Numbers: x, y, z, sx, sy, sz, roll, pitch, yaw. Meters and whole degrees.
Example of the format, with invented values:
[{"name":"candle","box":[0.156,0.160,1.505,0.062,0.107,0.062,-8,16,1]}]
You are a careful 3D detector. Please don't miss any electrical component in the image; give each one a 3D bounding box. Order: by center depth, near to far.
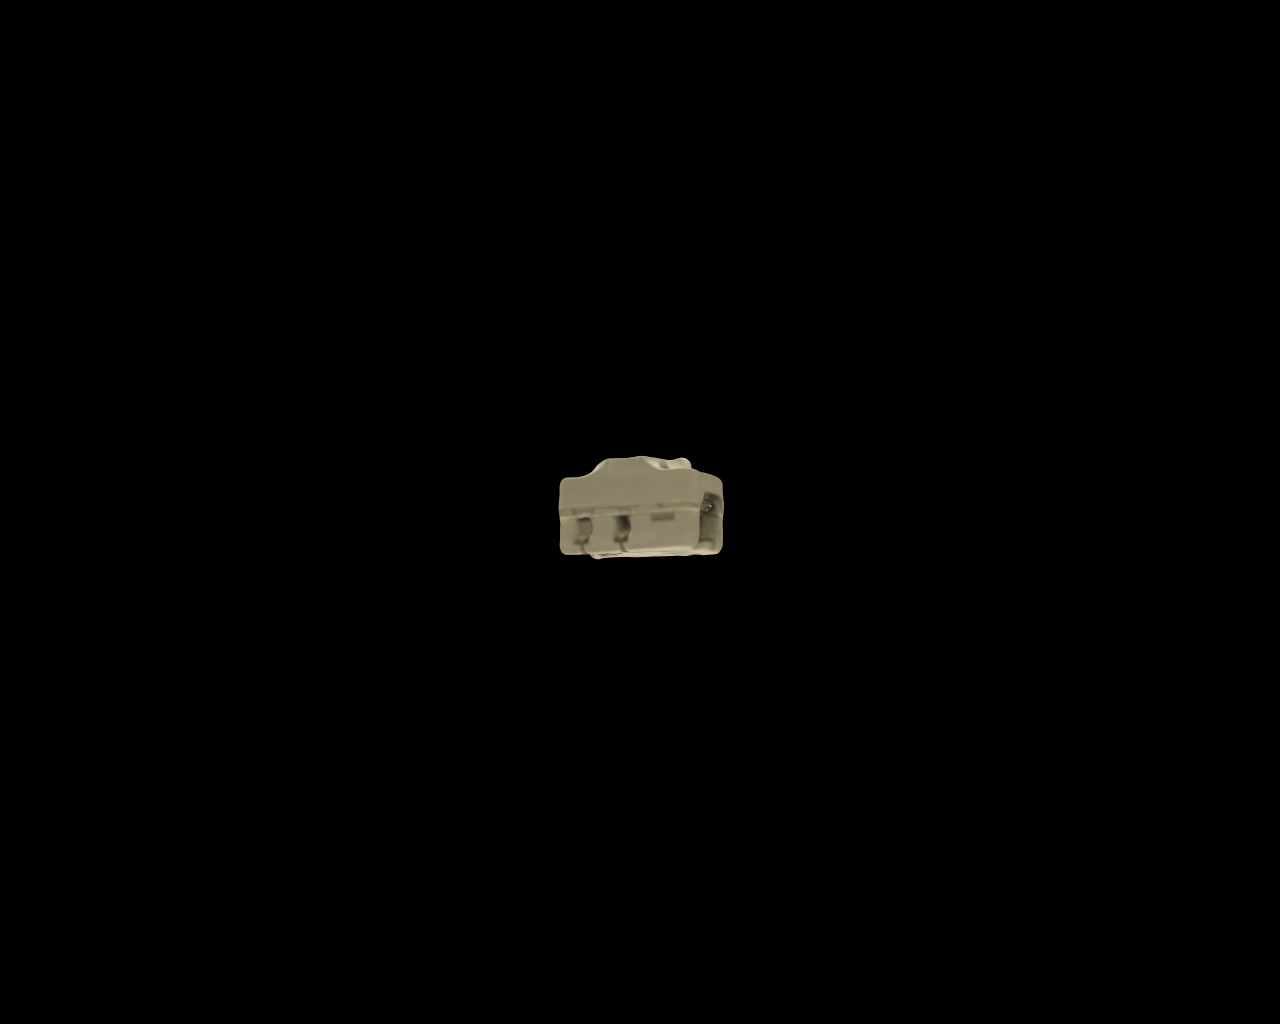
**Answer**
[{"name":"electrical component","box":[0.001,-0.003,0.650,0.089,0.055,0.050,-3,-7,26]}]
